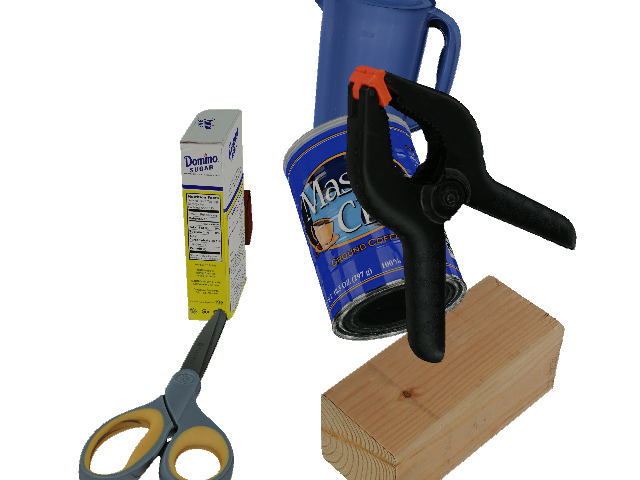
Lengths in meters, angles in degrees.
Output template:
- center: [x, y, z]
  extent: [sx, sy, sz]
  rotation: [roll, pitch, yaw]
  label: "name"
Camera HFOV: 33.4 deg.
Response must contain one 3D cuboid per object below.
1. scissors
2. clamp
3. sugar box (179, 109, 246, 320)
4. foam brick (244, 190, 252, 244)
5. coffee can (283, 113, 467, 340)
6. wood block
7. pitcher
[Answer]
- center: [-0.072, 0.101, 0.669]
  extent: [0.096, 0.016, 0.201]
  rotation: [16, 30, 20]
  label: "scissors"
- center: [0.060, -0.016, 0.593]
  extent: [0.171, 0.120, 0.039]
  rotation: [46, -13, -22]
  label: "clamp"
- center: [-0.097, -0.024, 0.979]
  extent: [0.048, 0.176, 0.093]
  rotation: [1, 25, 6]
  label: "sugar box"
- center: [-0.123, -0.028, 1.295]
  extent: [0.078, 0.053, 0.051]
  rotation: [-1, 27, 2]
  label: "foam brick"
- center: [0.039, -0.010, 0.798]
  extent: [0.102, 0.140, 0.103]
  rotation: [-14, -25, -7]
  label: "coffee can"
- center: [0.106, 0.130, 0.924]
  extent: [0.205, 0.090, 0.091]
  rotation: [-31, 50, -28]
  label: "wood block"
- center: [0.065, -0.183, 1.287]
  extent: [0.144, 0.243, 0.149]
  rotation: [-4, 28, -23]
  label: "pitcher"
